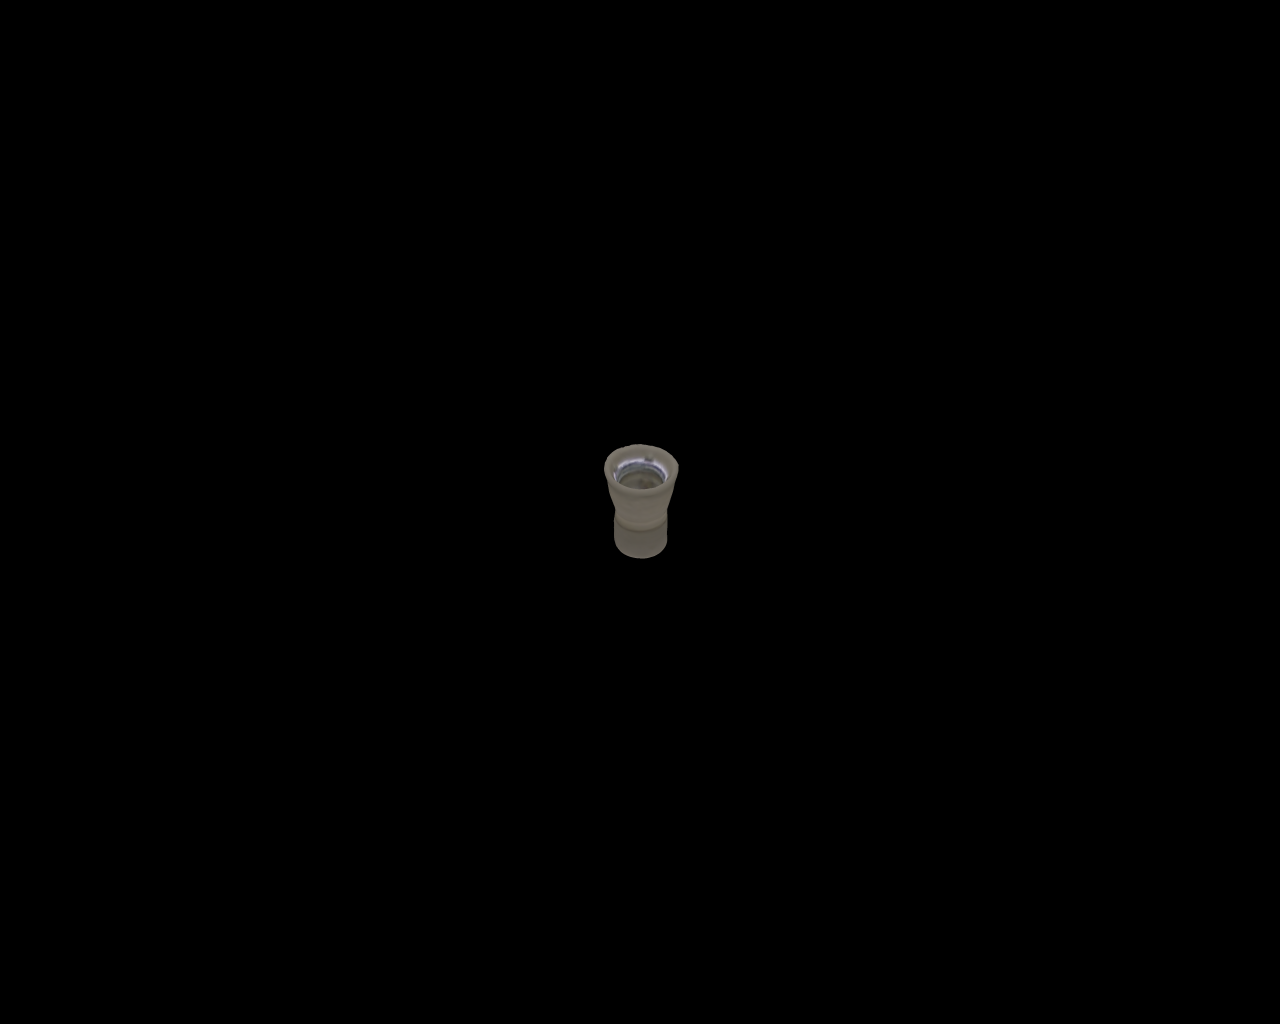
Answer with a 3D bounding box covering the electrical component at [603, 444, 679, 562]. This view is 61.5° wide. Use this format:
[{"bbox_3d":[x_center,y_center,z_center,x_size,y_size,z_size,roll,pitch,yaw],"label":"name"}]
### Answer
[{"bbox_3d":[0.001,-0.003,0.650,0.044,0.065,0.044,0,40,0],"label":"electrical component"}]
